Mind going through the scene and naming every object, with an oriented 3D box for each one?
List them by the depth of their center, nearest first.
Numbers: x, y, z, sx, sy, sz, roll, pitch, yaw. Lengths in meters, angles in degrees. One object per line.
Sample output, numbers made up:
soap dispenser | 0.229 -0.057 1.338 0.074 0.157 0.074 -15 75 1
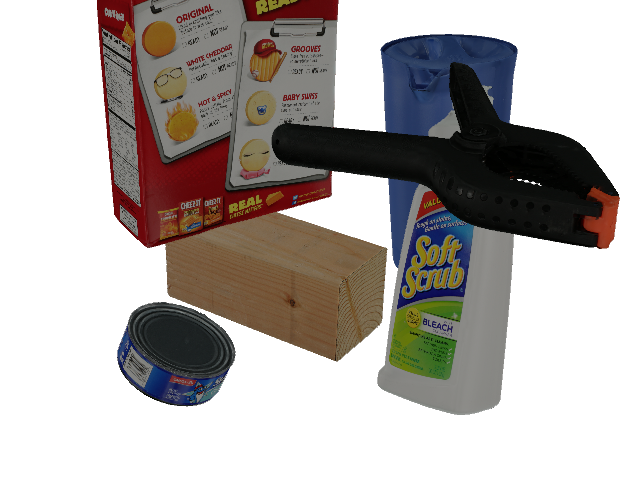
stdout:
clamp | 0.081 -0.047 0.632 0.164 0.036 0.210 -20 36 -24
cracker box | -0.072 -0.119 0.769 0.163 0.214 0.072 -17 33 -30
tuna can | -0.111 0.087 0.816 0.086 0.034 0.086 20 27 -11
bleach bottle | 0.104 0.003 0.841 0.067 0.251 0.103 -6 14 -43
wood block | -0.047 0.033 1.065 0.206 0.091 0.090 19 33 28
pitcher | 0.133 -0.087 1.097 0.149 0.243 0.145 -10 25 -18
